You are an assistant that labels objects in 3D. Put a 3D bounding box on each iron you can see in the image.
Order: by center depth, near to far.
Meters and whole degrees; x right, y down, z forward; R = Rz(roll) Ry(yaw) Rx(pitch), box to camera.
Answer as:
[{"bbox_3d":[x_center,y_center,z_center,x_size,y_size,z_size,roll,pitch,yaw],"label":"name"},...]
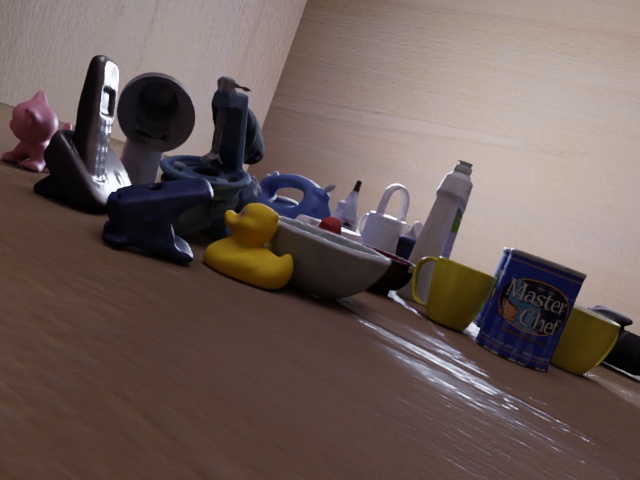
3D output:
[{"bbox_3d":[-0.076,-0.081,1.216,0.257,0.141,0.119,24,6,37],"label":"iron"}]

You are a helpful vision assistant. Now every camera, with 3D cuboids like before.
[{"bbox_3d":[0.528,0.181,1.034,0.144,0.101,0.136,16,7,-41],"label":"camera"}]

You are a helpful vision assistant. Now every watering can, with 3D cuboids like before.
[{"bbox_3d":[0.160,-0.030,1.301,0.172,0.194,0.101,22,5,24],"label":"watering can"}]

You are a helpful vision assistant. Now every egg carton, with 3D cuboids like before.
[{"bbox_3d":[0.010,0.004,1.059,0.107,0.069,0.151,24,6,36],"label":"egg carton"}]

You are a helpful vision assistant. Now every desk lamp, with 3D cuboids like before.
[{"bbox_3d":[-0.292,-0.176,0.965,0.118,0.213,0.202,18,5,-23],"label":"desk lamp"}]

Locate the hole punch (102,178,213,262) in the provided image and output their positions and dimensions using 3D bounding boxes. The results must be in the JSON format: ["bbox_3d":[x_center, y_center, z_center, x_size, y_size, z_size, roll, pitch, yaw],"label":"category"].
[{"bbox_3d":[-0.174,-0.035,0.613,0.101,0.091,0.108,18,5,-23],"label":"hole punch"}]

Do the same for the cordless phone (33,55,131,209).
[{"bbox_3d":[-0.277,-0.135,0.738,0.094,0.185,0.147,20,5,-2],"label":"cordless phone"}]

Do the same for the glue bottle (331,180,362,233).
[{"bbox_3d":[0.062,-0.058,1.337,0.078,0.173,0.037,17,6,-34],"label":"glue bottle"}]

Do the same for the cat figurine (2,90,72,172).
[{"bbox_3d":[-0.422,-0.165,0.872,0.067,0.118,0.128,21,5,11],"label":"cat figurine"}]

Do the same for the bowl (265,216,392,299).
[{"bbox_3d":[-0.001,0.029,0.717,0.167,0.075,0.167,20,5,-2],"label":"bowl"}]

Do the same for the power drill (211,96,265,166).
[{"bbox_3d":[-0.152,-0.118,0.921,0.075,0.208,0.230,21,5,5],"label":"power drill"}]

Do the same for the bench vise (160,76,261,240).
[{"bbox_3d":[-0.144,-0.110,0.806,0.121,0.220,0.207,20,5,3],"label":"bench vise"}]

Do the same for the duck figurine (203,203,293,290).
[{"bbox_3d":[-0.073,0.002,0.650,0.104,0.086,0.078,22,5,16],"label":"duck figurine"}]

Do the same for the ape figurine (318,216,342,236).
[{"bbox_3d":[0.005,0.007,0.872,0.077,0.092,0.076,25,7,43],"label":"ape figurine"}]

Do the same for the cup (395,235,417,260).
[{"bbox_3d":[0.195,0.051,1.147,0.092,0.095,0.117,17,6,-36],"label":"cup"}]
